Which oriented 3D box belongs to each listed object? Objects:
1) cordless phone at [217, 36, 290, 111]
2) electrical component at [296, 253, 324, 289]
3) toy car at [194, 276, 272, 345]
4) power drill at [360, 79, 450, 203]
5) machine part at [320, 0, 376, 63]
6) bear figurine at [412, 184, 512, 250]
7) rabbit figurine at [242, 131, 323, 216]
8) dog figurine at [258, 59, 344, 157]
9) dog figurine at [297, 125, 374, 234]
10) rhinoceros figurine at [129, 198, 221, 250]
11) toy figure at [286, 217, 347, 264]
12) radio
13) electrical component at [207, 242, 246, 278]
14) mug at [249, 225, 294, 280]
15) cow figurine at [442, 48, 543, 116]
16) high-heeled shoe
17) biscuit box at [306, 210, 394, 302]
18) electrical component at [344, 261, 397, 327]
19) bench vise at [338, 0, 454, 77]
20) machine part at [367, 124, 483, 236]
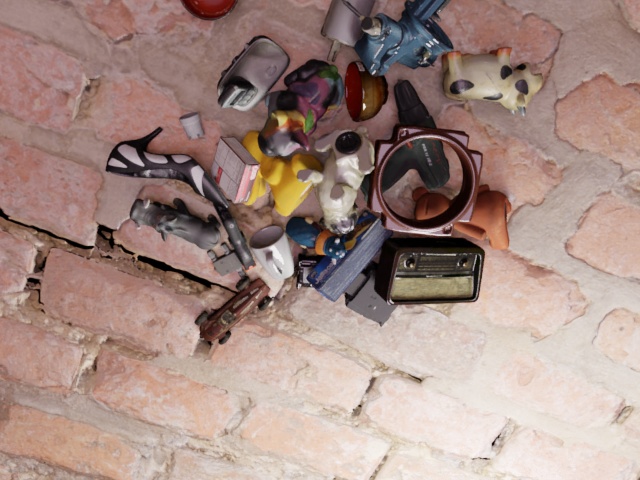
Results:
[{"bbox_3d":[-0.132,-0.301,0.977,0.088,0.184,0.146,42,106,-12],"label":"cordless phone"},{"bbox_3d":[0.007,0.073,1.207,0.119,0.048,0.074,7,113,-2],"label":"electrical component"},{"bbox_3d":[-0.199,0.164,1.239,0.202,0.053,0.089,-39,105,15],"label":"toy car"},{"bbox_3d":[0.146,-0.179,1.097,0.207,0.086,0.231,-35,109,5],"label":"power drill"},{"bbox_3d":[0.064,-0.444,0.980,0.079,0.079,0.243,19,110,-9],"label":"machine part"},{"bbox_3d":[0.296,-0.049,1.139,0.196,0.131,0.120,-3,70,27],"label":"bear figurine"},{"bbox_3d":[-0.096,-0.143,1.098,0.173,0.122,0.162,43,115,-2],"label":"rabbit figurine"},{"bbox_3d":[-0.034,-0.237,0.988,0.191,0.219,0.108,-37,112,14],"label":"dog figurine"},{"bbox_3d":[0.052,-0.111,1.039,0.172,0.190,0.121,-45,66,-5],"label":"dog figurine"},{"bbox_3d":[-0.301,-0.032,1.124,0.190,0.112,0.073,24,112,-19],"label":"rhinoceros figurine"},{"bbox_3d":[-0.003,-0.004,1.132,0.155,0.058,0.064,26,145,29],"label":"toy figure"},{"bbox_3d":[0.239,0.065,1.158,0.229,0.073,0.131,0,107,-21],"label":"radio"},{"bbox_3d":[-0.209,0.053,1.208,0.063,0.021,0.094,-28,111,10],"label":"electrical component"},{"bbox_3d":[-0.094,0.039,1.164,0.081,0.110,0.107,-23,125,2],"label":"mug"},{"bbox_3d":[0.335,-0.304,1.040,0.195,0.085,0.127,-3,106,-3],"label":"cow figurine"},{"bbox_3d":[-0.311,-0.117,1.087,0.145,0.086,0.249,-44,86,-5],"label":"high-heeled shoe"},{"bbox_3d":[0.063,0.034,1.149,0.202,0.059,0.062,-49,127,-2],"label":"biscuit box"},{"bbox_3d":[0.119,0.118,1.222,0.134,0.058,0.115,31,107,-13],"label":"electrical component"},{"bbox_3d":[0.176,-0.390,0.932,0.223,0.129,0.240,11,137,-45],"label":"bench vise"},{"bbox_3d":[0.197,-0.114,1.026,0.202,0.087,0.200,7,103,-1],"label":"machine part"}]
